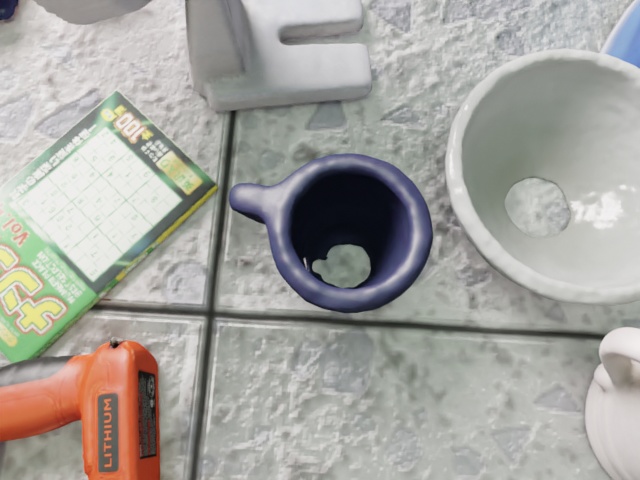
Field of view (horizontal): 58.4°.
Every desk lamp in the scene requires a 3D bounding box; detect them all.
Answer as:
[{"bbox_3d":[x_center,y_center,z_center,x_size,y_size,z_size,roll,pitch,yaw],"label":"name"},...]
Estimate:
[{"bbox_3d":[-0.065,-0.174,0.339,0.203,0.213,0.118,-6,75,-3],"label":"desk lamp"}]

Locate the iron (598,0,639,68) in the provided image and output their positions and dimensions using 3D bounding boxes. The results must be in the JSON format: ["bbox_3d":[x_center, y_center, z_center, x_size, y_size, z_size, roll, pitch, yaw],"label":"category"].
[{"bbox_3d":[0.299,-0.176,0.386,0.258,0.141,0.118,-36,78,-10],"label":"iron"}]

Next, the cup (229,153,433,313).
[{"bbox_3d":[0.003,0.001,0.356,0.117,0.095,0.092,17,75,3],"label":"cup"}]

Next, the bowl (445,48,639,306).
[{"bbox_3d":[0.158,-0.035,0.379,0.167,0.075,0.167,0,75,-1],"label":"bowl"}]

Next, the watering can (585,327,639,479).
[{"bbox_3d":[0.231,0.097,0.284,0.173,0.194,0.101,12,75,2],"label":"watering can"}]

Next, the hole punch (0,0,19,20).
[{"bbox_3d":[-0.281,-0.223,0.411,0.101,0.091,0.108,-7,75,-3],"label":"hole punch"}]
